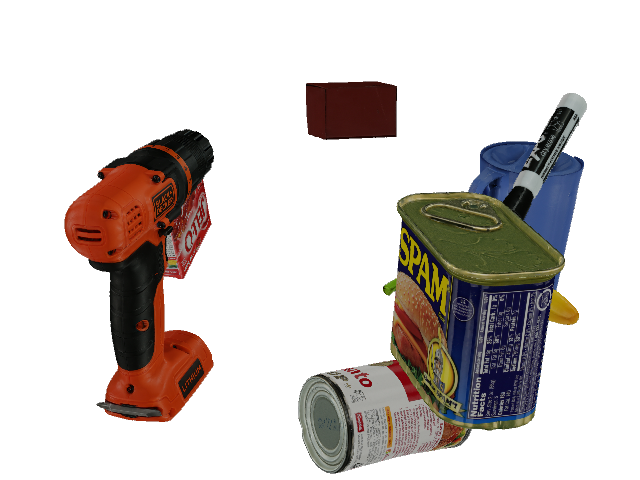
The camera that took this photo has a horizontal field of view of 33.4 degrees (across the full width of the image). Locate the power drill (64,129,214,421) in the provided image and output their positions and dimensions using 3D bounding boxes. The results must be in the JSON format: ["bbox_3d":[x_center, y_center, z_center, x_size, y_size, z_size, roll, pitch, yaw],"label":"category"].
[{"bbox_3d":[-0.121,0.023,0.789,0.057,0.188,0.184,4,23,18],"label":"power drill"}]

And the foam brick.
[{"bbox_3d":[0.030,-0.128,1.048,0.078,0.051,0.053,-4,14,-20],"label":"foam brick"}]

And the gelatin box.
[{"bbox_3d":[-0.129,-0.020,0.977,0.030,0.073,0.089,4,37,13],"label":"gelatin box"}]

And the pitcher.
[{"bbox_3d":[0.259,-0.001,1.421,0.149,0.243,0.145,5,24,4],"label":"pitcher"}]

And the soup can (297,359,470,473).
[{"bbox_3d":[0.044,0.117,0.730,0.102,0.068,0.069,-6,3,-30],"label":"soup can"}]

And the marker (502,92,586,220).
[{"bbox_3d":[0.150,-0.054,0.725,0.020,0.121,0.020,25,-30,16],"label":"marker"}]

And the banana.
[{"bbox_3d":[0.167,0.052,1.103,0.198,0.037,0.069,7,41,12],"label":"banana"}]

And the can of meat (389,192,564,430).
[{"bbox_3d":[0.072,0.033,0.524,0.057,0.084,0.102,-3,24,-14],"label":"can of meat"}]
